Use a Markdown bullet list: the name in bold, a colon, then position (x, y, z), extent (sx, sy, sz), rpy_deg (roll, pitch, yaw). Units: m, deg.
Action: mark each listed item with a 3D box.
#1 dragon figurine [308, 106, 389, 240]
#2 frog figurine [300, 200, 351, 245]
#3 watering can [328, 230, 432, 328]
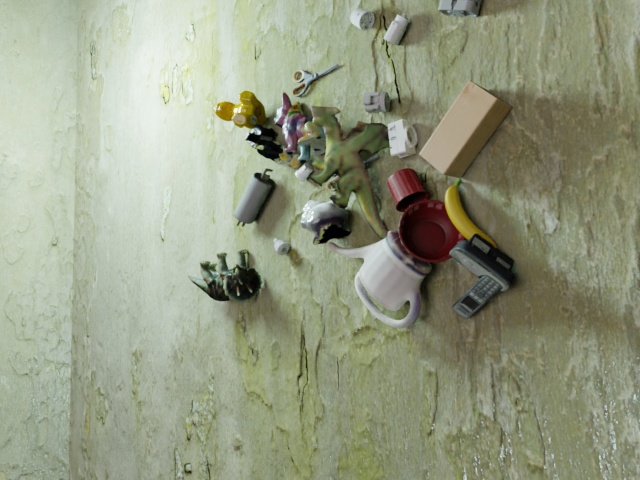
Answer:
- **dragon figurine**: position (0.111, -0.214, 1.425), extent (0.412, 0.123, 0.240), rpy_deg (44, 107, 9)
- **frog figurine**: position (0.005, -0.076, 1.518), extent (0.137, 0.120, 0.163), rpy_deg (-30, 54, 3)
- **watering can**: position (0.158, 0.065, 1.365), extent (0.353, 0.104, 0.221), rpy_deg (52, 119, 32)
